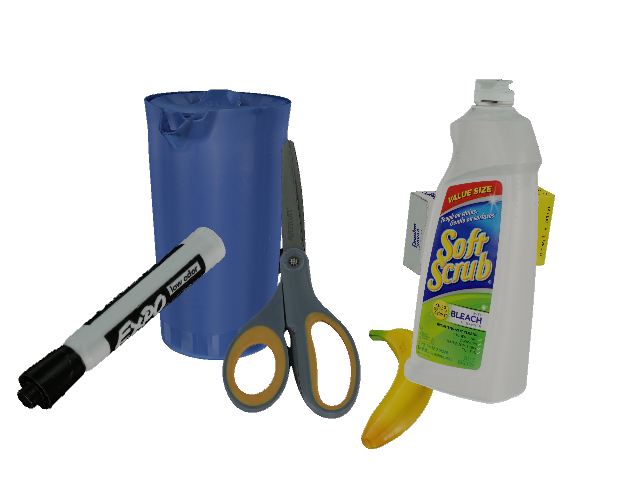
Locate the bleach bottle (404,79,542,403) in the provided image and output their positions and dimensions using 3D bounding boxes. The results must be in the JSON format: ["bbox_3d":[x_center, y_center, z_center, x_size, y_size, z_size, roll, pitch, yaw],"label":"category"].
[{"bbox_3d":[0.124,-0.003,0.857,0.103,0.251,0.067,12,15,42],"label":"bleach bottle"}]

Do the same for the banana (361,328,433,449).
[{"bbox_3d":[0.079,0.135,1.024,0.070,0.037,0.197,-23,19,15],"label":"banana"}]

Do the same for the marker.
[{"bbox_3d":[-0.087,0.033,0.476,0.020,0.020,0.120,0,33,44],"label":"marker"}]

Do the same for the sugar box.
[{"bbox_3d":[0.187,-0.013,1.257,0.176,0.093,0.048,-5,21,-25],"label":"sugar box"}]

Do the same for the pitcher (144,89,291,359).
[{"bbox_3d":[-0.091,-0.020,1.006,0.149,0.243,0.145,-4,16,-20],"label":"pitcher"}]

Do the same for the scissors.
[{"bbox_3d":[-0.033,0.028,0.703,0.096,0.202,0.016,-18,-26,-5],"label":"scissors"}]

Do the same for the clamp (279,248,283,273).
[{"bbox_3d":[-0.086,0.045,1.250,0.120,0.039,0.171,-2,40,12],"label":"clamp"}]
